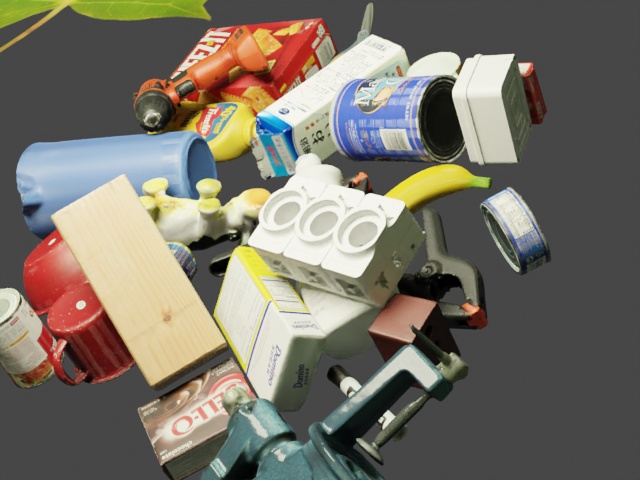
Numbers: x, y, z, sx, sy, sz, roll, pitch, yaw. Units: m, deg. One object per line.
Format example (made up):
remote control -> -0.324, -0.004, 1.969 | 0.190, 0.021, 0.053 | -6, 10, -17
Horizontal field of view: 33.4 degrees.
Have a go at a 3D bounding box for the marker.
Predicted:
marker -> 0.043, 0.154, 1.023 | 0.020, 0.020, 0.121 | -36, 38, -13

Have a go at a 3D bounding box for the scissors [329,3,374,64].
scissors -> 0.048, -0.286, 1.556 | 0.096, 0.016, 0.202 | -21, 37, 7

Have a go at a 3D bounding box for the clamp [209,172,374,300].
clamp -> -0.008, 0.002, 1.223 | 0.209, 0.036, 0.165 | -39, 41, -16

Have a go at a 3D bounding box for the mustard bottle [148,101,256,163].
mustard bottle -> -0.144, -0.148, 1.466 | 0.192, 0.058, 0.096 | 5, 50, 34

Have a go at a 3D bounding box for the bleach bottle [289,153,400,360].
bleach bottle -> 0.018, 0.000, 1.134 | 0.103, 0.068, 0.251 | -32, 47, 19

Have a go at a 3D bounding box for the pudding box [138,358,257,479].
pudding box -> -0.116, 0.179, 1.068 | 0.113, 0.039, 0.090 | -30, 37, -7

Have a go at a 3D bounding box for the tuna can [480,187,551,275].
tuna can -> 0.196, -0.008, 1.074 | 0.034, 0.086, 0.086 | -28, 37, -1

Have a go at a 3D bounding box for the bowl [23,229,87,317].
bowl -> -0.312, 0.020, 1.321 | 0.162, 0.055, 0.162 | -34, 19, 14

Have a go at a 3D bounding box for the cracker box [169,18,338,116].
cracker box -> -0.105, -0.246, 1.550 | 0.214, 0.072, 0.164 | 3, 46, 34

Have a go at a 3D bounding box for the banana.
banana -> 0.097, -0.033, 1.203 | 0.197, 0.037, 0.070 | -34, 36, -11

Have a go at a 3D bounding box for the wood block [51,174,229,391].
wood block -> -0.189, 0.047, 1.129 | 0.090, 0.090, 0.206 | -31, 82, -8

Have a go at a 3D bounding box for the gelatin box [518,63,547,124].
gelatin box -> 0.218, -0.173, 1.271 | 0.089, 0.073, 0.030 | 5, 47, 33

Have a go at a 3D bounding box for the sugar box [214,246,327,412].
sugar box -> -0.054, 0.089, 1.098 | 0.048, 0.093, 0.176 | 4, 27, -30

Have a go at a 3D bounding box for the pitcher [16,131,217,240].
pitcher -> -0.259, -0.078, 1.405 | 0.243, 0.145, 0.149 | -6, 53, 19

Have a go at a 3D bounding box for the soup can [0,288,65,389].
soup can -> -0.350, 0.114, 1.232 | 0.068, 0.102, 0.068 | -16, 38, 13

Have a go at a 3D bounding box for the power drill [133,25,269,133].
power drill -> -0.162, -0.211, 1.415 | 0.187, 0.057, 0.184 | -28, 21, 2

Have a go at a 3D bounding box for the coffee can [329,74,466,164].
coffee can -> 0.095, -0.143, 1.269 | 0.141, 0.102, 0.102 | 6, 46, 45

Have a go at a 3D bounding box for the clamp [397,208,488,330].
clamp -> 0.106, 0.046, 1.103 | 0.120, 0.039, 0.172 | -42, 38, 6

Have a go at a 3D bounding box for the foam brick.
foam brick -> 0.091, 0.097, 1.013 | 0.051, 0.078, 0.053 | 11, 52, 40

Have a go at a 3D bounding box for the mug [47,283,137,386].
mug -> -0.260, 0.110, 1.201 | 0.093, 0.081, 0.117 | 6, 47, 36

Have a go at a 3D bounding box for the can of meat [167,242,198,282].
can of meat -> -0.206, 0.048, 1.266 | 0.102, 0.057, 0.083 | -1, 41, 30
